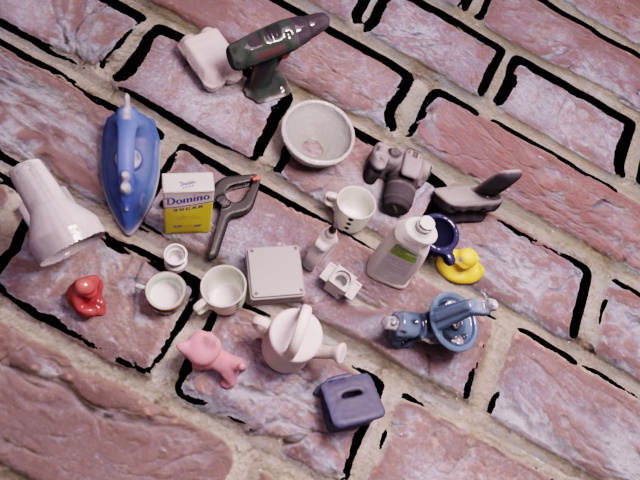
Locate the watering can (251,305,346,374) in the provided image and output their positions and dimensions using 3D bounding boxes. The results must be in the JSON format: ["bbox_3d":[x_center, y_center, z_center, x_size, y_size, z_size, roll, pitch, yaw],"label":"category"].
[{"bbox_3d":[-0.038,0.177,1.042,0.173,0.194,0.101,3,67,-12],"label":"watering can"}]

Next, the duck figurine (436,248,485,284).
[{"bbox_3d":[0.314,0.049,1.240,0.104,0.086,0.077,21,65,-4],"label":"duck figurine"}]

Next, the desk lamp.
[{"bbox_3d":[-0.471,-0.038,1.015,0.118,0.213,0.203,-32,78,-23],"label":"desk lamp"}]

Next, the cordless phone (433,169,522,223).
[{"bbox_3d":[0.345,-0.113,1.260,0.148,0.185,0.094,-8,70,-16],"label":"cordless phone"}]

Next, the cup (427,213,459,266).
[{"bbox_3d":[0.247,0.012,1.234,0.092,0.095,0.117,-19,73,-20],"label":"cup"}]

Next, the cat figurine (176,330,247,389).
[{"bbox_3d":[-0.192,0.208,1.034,0.128,0.117,0.067,28,64,-1],"label":"cat figurine"}]

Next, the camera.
[{"bbox_3d":[0.169,-0.135,1.273,0.143,0.100,0.137,19,65,-5],"label":"camera"}]

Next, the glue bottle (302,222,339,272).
[{"bbox_3d":[0.010,0.004,1.137,0.037,0.173,0.078,38,65,4],"label":"glue bottle"}]

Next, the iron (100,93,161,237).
[{"bbox_3d":[-0.376,-0.151,1.125,0.119,0.141,0.258,-1,68,-14],"label":"iron"}]

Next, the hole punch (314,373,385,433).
[{"bbox_3d":[0.054,0.300,1.070,0.109,0.091,0.101,-9,70,-17],"label":"hole punch"}]

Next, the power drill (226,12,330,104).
[{"bbox_3d":[-0.098,-0.399,1.258,0.230,0.208,0.075,-24,75,-21],"label":"power drill"}]

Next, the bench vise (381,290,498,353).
[{"bbox_3d":[0.234,0.164,1.099,0.208,0.219,0.121,-16,72,-19],"label":"bench vise"}]

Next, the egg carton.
[{"bbox_3d":[-0.247,-0.412,1.304,0.107,0.069,0.150,-32,78,-23],"label":"egg carton"}]

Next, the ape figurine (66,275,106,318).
[{"bbox_3d":[-0.423,0.095,1.038,0.076,0.092,0.078,23,64,-3],"label":"ape figurine"}]

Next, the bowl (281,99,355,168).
[{"bbox_3d":[-0.010,-0.225,1.281,0.167,0.074,0.167,5,67,-12],"label":"bowl"}]
